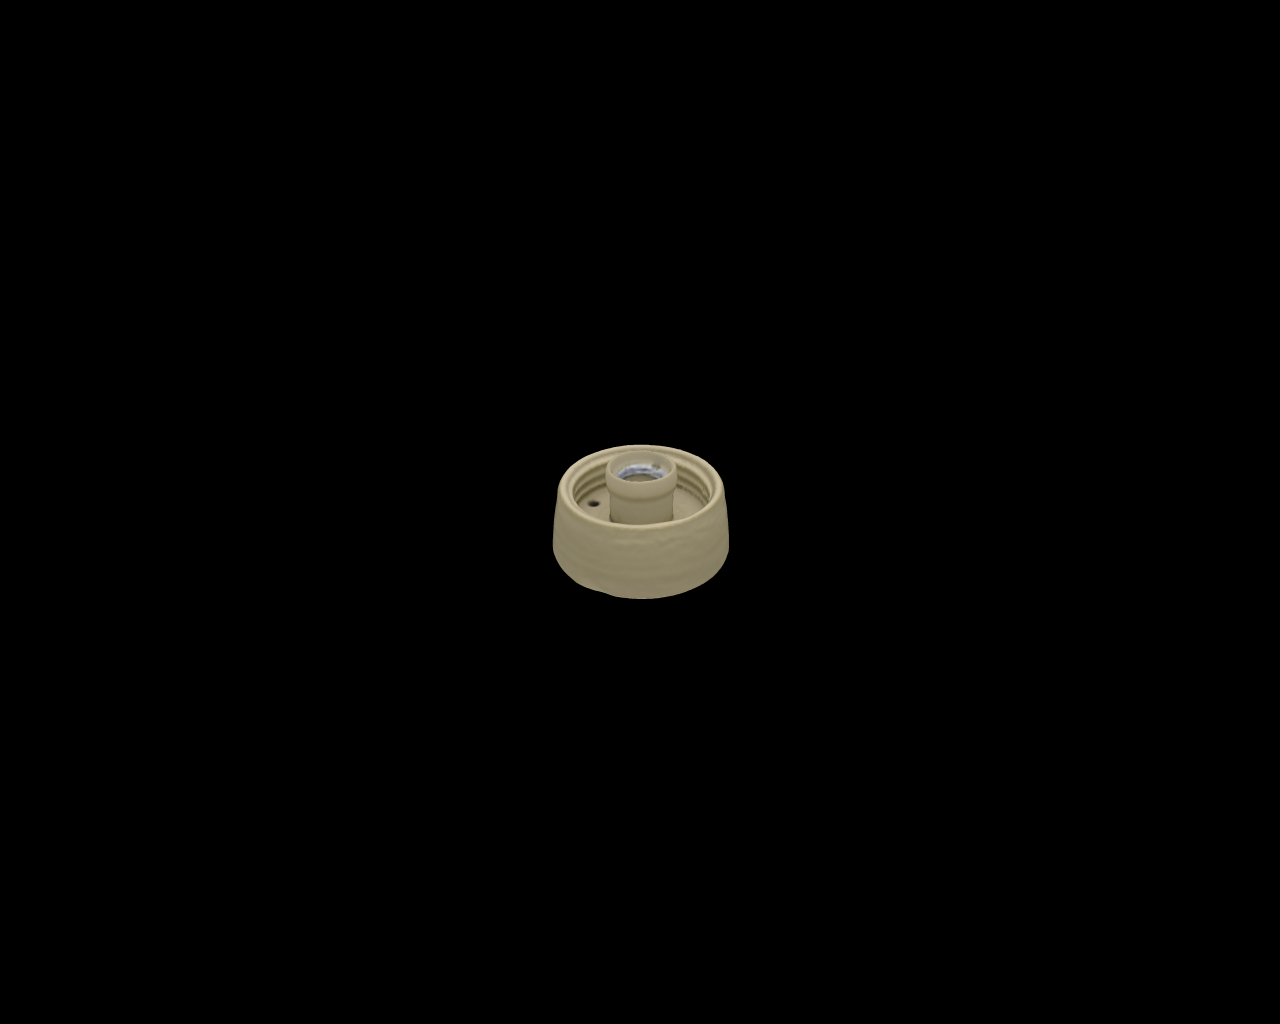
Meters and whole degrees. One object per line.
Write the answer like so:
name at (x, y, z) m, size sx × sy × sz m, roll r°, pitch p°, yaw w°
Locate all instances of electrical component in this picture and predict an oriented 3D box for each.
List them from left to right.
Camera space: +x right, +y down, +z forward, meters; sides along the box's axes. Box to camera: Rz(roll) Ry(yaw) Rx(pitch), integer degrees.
electrical component at (0.001, -0.003, 0.650) m, size 0.108 × 0.060 × 0.108 m, roll 0°, pitch 33°, yaw 0°
